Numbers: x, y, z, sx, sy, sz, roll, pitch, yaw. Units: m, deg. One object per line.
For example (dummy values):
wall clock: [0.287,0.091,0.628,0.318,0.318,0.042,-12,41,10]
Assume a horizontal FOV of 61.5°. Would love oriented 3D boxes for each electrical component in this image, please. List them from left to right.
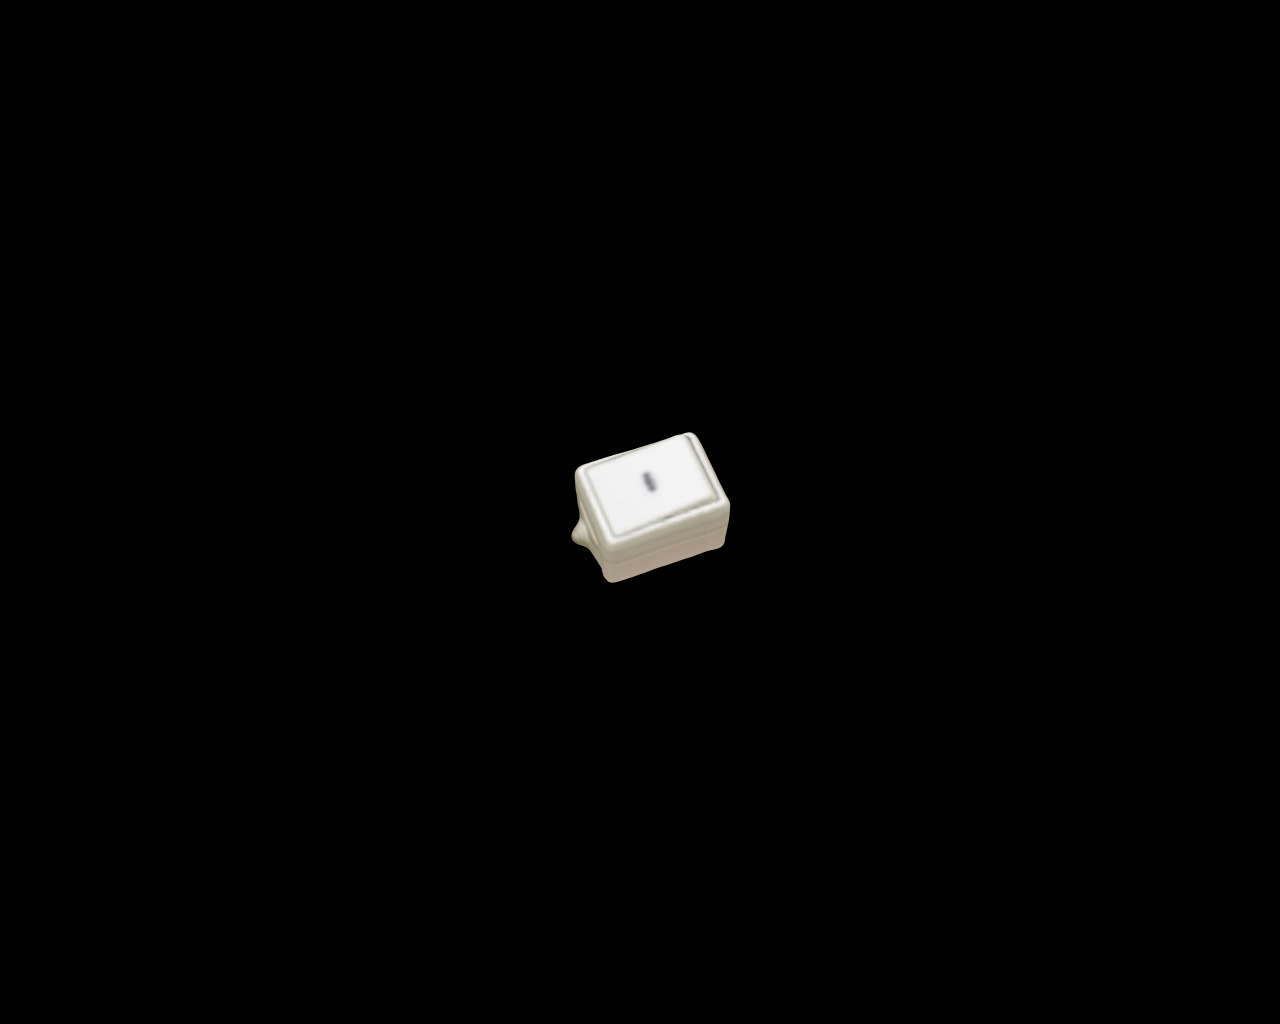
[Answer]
electrical component: [0.001,-0.003,0.650,0.096,0.062,0.061,-18,-28,-10]
